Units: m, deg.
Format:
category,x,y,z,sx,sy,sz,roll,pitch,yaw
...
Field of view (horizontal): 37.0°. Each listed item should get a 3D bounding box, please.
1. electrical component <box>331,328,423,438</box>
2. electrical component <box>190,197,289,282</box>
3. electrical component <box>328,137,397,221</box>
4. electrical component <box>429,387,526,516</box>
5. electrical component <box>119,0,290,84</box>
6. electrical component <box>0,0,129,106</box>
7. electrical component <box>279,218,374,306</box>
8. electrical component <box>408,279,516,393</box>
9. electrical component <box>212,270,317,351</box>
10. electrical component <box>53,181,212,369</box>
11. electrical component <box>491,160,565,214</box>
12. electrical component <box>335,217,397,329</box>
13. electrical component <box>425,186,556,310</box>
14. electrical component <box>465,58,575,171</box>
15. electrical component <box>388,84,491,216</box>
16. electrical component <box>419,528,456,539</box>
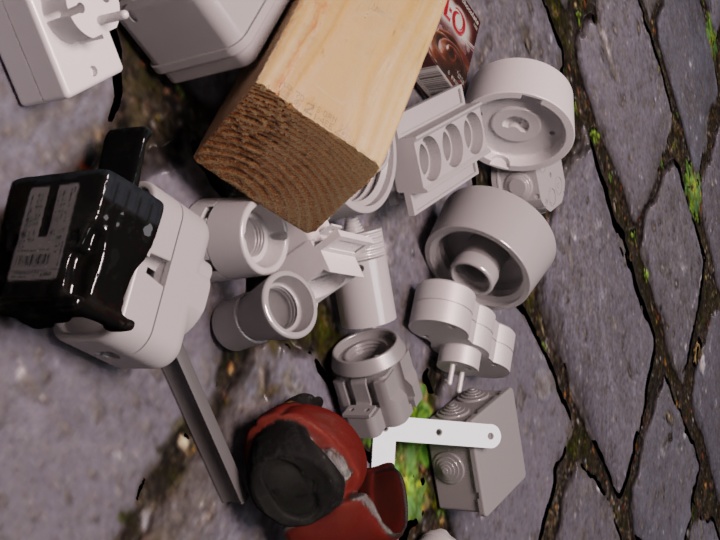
category,x,y,z,sx,sy,sz,roll,pitch,yaw
electrical component,0.011,0.081,0.812,0.078,0.058,0.057,-48,128,-52
electrical component,-0.079,-0.020,0.690,0.055,0.047,0.055,7,82,-57
electrical component,-0.013,-0.089,0.785,0.108,0.060,0.108,7,82,-57
electrical component,0.103,0.159,0.955,0.100,0.048,0.099,-26,109,-55
electrical component,-0.088,-0.175,0.662,0.057,0.078,0.113,53,46,-37
electrical component,-0.152,-0.136,0.560,0.047,0.076,0.083,-45,124,-49
electrical component,-0.037,-0.012,0.731,0.042,0.081,0.063,9,51,-58
electrical component,0.087,0.069,0.935,0.138,0.052,0.073,41,55,-49
electrical component,-0.065,0.029,0.691,0.044,0.065,0.044,18,63,-39
electrical component,-0.125,0.006,0.610,0.059,0.054,0.095,38,57,-50
electrical component,0.167,-0.093,1.072,0.080,0.051,0.080,7,82,-57
electrical component,0.000,0.000,0.814,0.043,0.043,0.081,-25,109,-55
electrical component,0.108,-0.012,0.928,0.060,0.108,0.108,-56,132,-35
electrical component,0.147,-0.149,0.999,0.108,0.108,0.060,50,42,-43
electrical component,0.051,-0.099,0.882,0.121,0.063,0.078,-35,116,-53
electrical component,0.055,0.241,0.889,0.061,0.035,0.035,-30,113,-51
